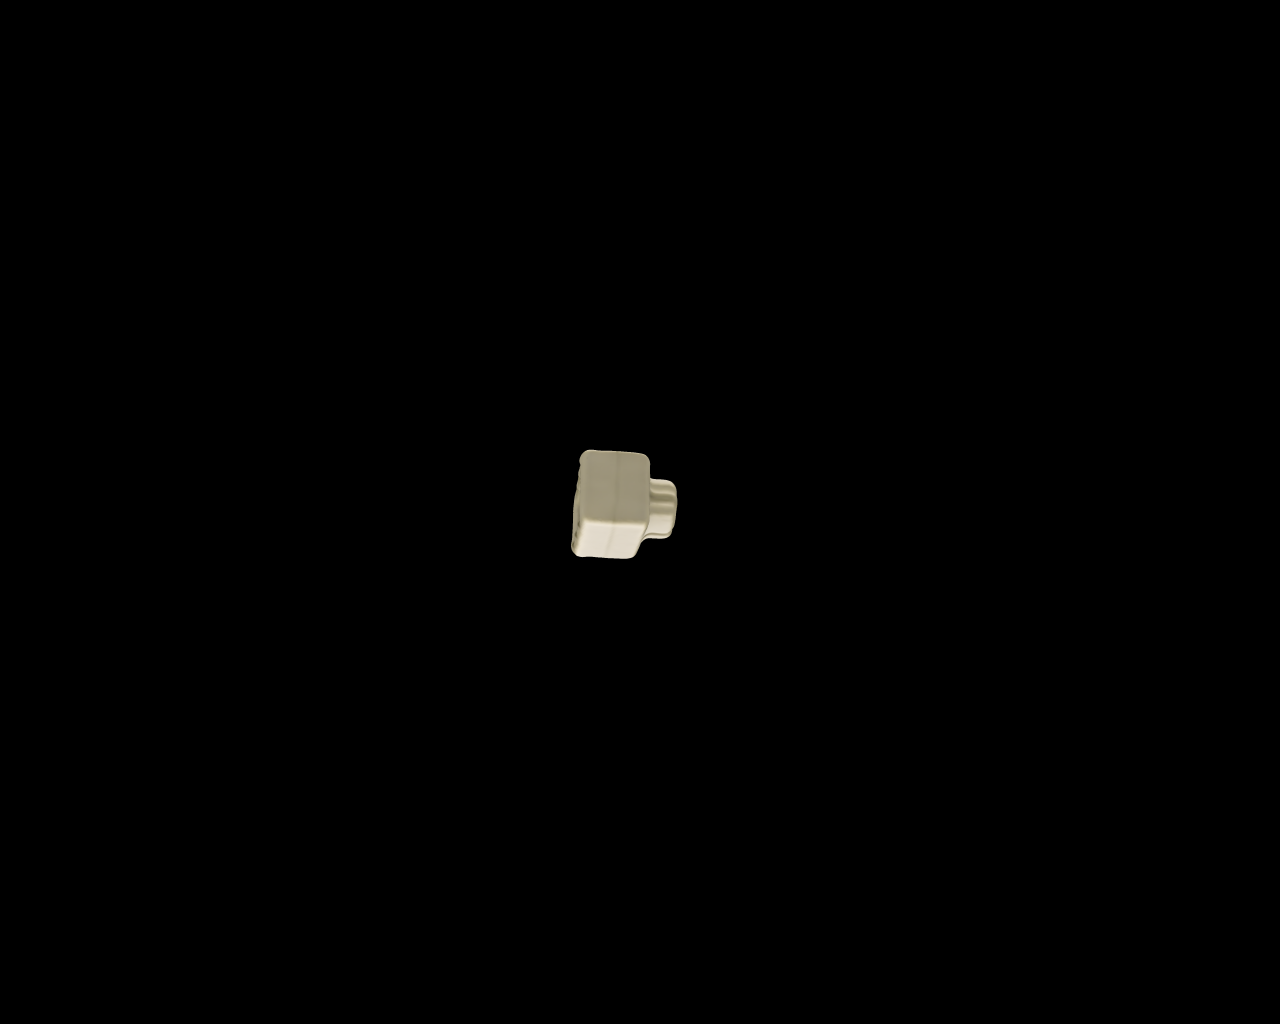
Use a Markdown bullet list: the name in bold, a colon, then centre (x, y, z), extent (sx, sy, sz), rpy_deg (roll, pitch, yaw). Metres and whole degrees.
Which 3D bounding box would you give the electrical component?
- **electrical component**: centre (0.001, -0.003, 0.650), extent (0.077, 0.047, 0.065), rpy_deg (3, -22, -7)
